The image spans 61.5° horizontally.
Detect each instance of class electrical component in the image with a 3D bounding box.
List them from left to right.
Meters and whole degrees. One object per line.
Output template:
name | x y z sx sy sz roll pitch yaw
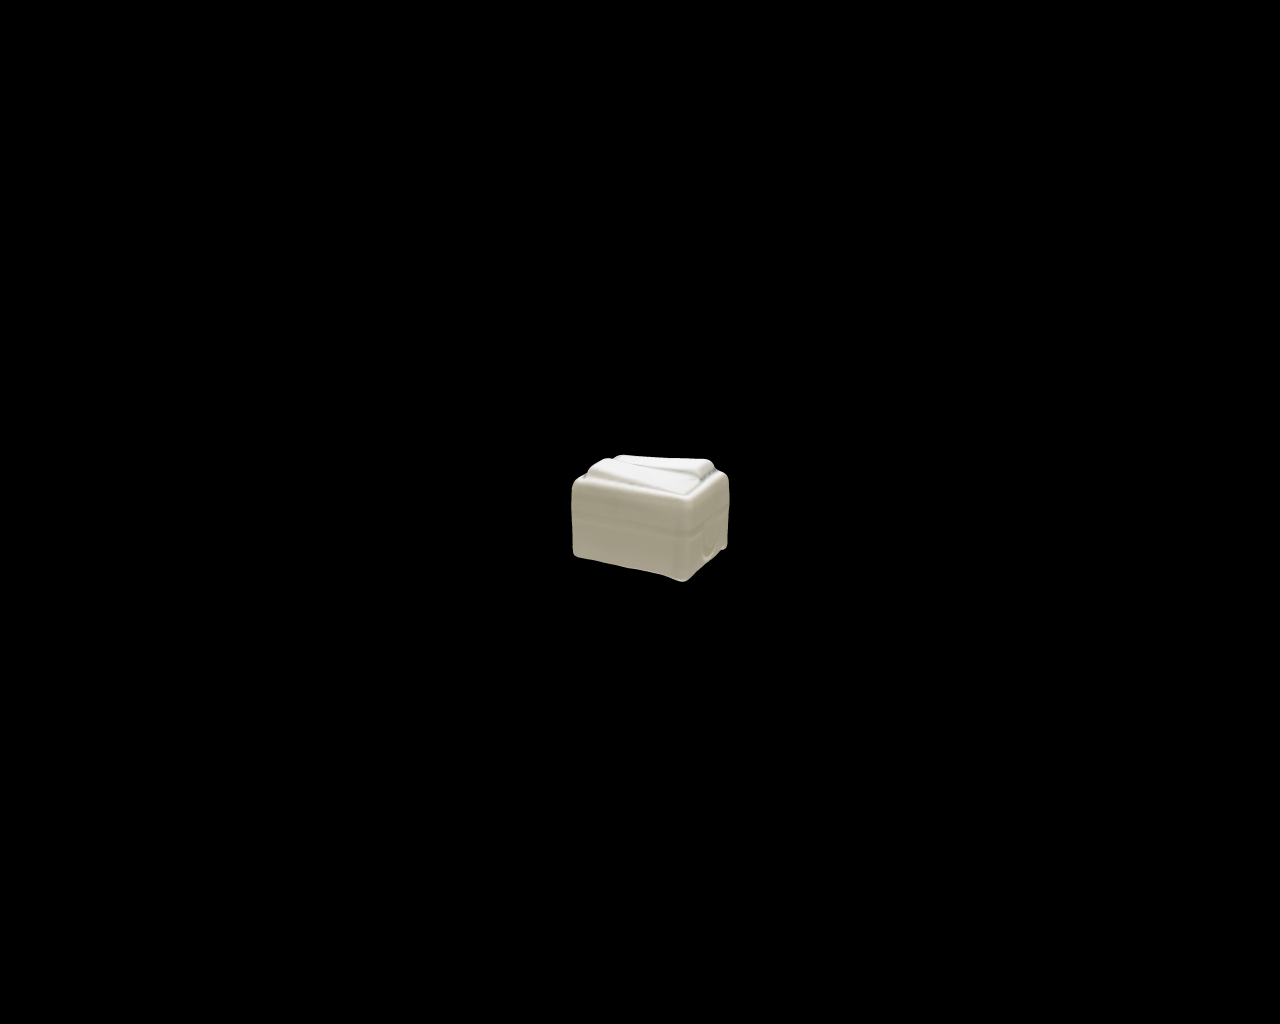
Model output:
electrical component | 0.001 -0.003 0.650 0.096 0.061 0.062 11 23 27
